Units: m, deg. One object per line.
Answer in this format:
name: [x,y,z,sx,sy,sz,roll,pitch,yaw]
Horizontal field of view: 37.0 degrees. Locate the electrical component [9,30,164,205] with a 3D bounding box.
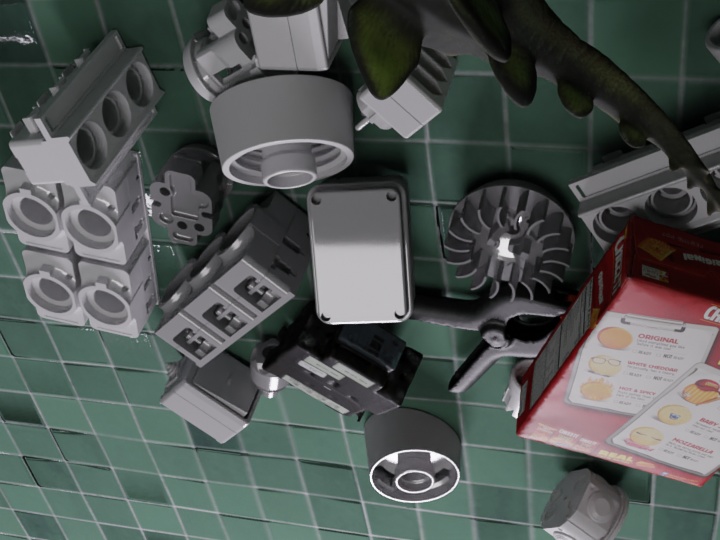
electrical component: [-0.211,-0.118,0.831,0.063,0.121,0.078,-2,132,25]

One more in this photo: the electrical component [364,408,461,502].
electrical component: [0.053,0.187,1.087,0.099,0.064,0.099,0,134,0]

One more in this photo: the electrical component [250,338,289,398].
electrical component: [-0.087,0.100,1.051,0.043,0.043,0.062,15,137,5]

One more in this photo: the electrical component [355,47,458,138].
electrical component: [0.024,-0.127,0.777,0.047,0.065,0.077,39,132,-18]

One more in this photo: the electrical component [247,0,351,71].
electrical component: [-0.040,-0.183,0.750,0.061,0.061,0.096,5,134,15]

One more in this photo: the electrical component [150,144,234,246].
electrical component: [-0.139,-0.069,0.898,0.058,0.057,0.078,13,135,7]

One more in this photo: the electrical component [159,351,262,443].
electrical component: [-0.150,0.116,1.076,0.096,0.061,0.061,37,133,-16]

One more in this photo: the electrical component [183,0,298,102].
electrical component: [-0.093,-0.157,0.796,0.057,0.058,0.078,-21,130,33]

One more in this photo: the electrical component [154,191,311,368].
electrical component: [-0.110,0.007,0.937,0.062,0.089,0.150,38,133,-17]

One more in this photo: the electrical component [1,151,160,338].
electrical component: [-0.251,-0.025,0.978,0.105,0.060,0.186,11,135,9]

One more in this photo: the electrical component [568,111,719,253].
electrical component: [0.224,-0.063,0.769,0.121,0.063,0.078,-20,123,34]

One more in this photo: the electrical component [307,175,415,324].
electrical component: [0.002,-0.016,0.859,0.078,0.057,0.113,-2,103,8]

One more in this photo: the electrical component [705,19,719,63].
electrical component: [0.259,-0.134,0.705,0.044,0.044,0.065,-17,129,32]

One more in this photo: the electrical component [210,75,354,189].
electrical component: [-0.055,-0.095,0.802,0.108,0.060,0.108,-7,166,-2]

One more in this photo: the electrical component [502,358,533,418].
electrical component: [0.152,0.109,0.978,0.040,0.040,0.046,18,141,3]

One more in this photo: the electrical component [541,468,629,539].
electrical component: [0.219,0.236,1.048,0.051,0.080,0.080,36,134,-8]
